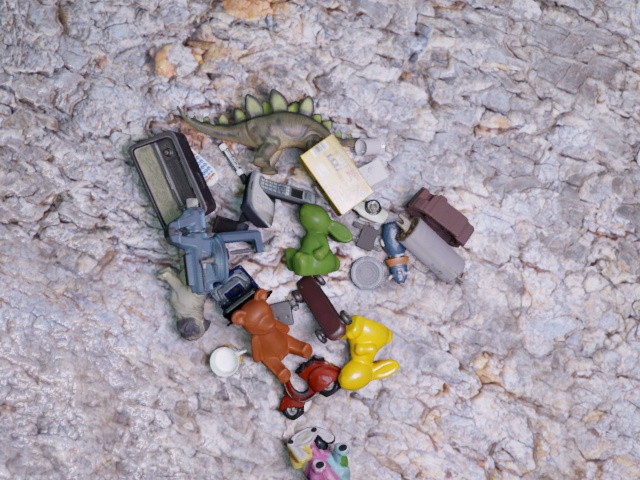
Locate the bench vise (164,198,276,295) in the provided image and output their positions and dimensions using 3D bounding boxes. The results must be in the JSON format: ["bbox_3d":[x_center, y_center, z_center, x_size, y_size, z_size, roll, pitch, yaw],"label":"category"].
[{"bbox_3d":[-0.231,0.007,1.244,0.240,0.129,0.223,-6,77,-26],"label":"bench vise"}]

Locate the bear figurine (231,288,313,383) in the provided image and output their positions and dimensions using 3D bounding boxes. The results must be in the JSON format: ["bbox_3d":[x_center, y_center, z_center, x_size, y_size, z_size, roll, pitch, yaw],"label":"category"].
[{"bbox_3d":[-0.114,0.219,1.259,0.132,0.195,0.120,24,54,36],"label":"bear figurine"}]

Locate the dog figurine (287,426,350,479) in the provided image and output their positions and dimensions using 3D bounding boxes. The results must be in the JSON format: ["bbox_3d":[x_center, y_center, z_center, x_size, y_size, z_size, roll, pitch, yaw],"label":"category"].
[{"bbox_3d":[0.014,0.581,1.290,0.108,0.192,0.219,-25,115,-36],"label":"dog figurine"}]

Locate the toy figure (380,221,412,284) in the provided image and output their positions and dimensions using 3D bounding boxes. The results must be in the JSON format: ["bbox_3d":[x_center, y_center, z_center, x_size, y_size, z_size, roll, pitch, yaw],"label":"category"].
[{"bbox_3d":[0.191,0.031,1.333,0.064,0.058,0.154,-8,91,36],"label":"toy figure"}]

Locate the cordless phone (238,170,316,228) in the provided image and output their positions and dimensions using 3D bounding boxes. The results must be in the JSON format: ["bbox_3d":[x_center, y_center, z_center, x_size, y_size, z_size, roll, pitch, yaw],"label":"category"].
[{"bbox_3d":[-0.101,-0.086,1.317,0.184,0.088,0.147,12,43,-11],"label":"cordless phone"}]

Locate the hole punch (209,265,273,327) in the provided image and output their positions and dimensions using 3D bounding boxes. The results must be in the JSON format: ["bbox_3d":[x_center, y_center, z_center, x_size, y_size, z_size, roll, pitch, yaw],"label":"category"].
[{"bbox_3d":[-0.201,0.134,1.312,0.142,0.115,0.092,-40,68,-8],"label":"hole punch"}]

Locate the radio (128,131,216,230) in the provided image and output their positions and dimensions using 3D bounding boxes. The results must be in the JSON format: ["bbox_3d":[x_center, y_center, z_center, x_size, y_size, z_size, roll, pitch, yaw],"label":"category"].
[{"bbox_3d":[-0.360,-0.146,1.326,0.131,0.073,0.229,-22,95,11],"label":"radio"}]

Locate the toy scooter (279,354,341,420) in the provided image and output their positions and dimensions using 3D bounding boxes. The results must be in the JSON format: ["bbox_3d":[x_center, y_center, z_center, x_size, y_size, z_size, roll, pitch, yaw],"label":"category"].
[{"bbox_3d":[-0.040,0.342,1.318,0.184,0.075,0.135,-35,86,4],"label":"toy scooter"}]

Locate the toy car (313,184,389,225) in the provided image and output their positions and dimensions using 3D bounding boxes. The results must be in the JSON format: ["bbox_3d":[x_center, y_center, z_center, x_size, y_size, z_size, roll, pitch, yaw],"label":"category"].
[{"bbox_3d":[0.075,-0.092,1.334,0.202,0.073,0.056,23,87,2],"label":"toy car"}]

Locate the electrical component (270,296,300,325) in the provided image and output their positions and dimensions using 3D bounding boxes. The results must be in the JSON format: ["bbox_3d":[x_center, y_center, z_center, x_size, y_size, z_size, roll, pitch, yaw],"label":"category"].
[{"bbox_3d":[-0.101,0.180,1.339,0.102,0.045,0.078,-5,86,1],"label":"electrical component"}]

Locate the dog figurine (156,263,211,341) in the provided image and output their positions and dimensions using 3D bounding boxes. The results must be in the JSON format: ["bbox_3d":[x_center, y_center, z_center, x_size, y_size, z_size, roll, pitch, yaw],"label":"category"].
[{"bbox_3d":[-0.296,0.136,1.331,0.172,0.121,0.190,-24,101,3],"label":"dog figurine"}]

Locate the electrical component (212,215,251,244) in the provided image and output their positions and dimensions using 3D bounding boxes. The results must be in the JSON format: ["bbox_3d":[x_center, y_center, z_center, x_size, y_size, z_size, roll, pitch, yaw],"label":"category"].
[{"bbox_3d":[-0.203,-0.022,1.337,0.119,0.075,0.047,16,88,6],"label":"electrical component"}]

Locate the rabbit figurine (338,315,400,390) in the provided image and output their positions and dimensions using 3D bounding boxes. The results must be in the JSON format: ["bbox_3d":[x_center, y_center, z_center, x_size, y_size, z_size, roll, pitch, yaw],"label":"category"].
[{"bbox_3d":[0.102,0.282,1.296,0.162,0.122,0.173,28,67,-19],"label":"rabbit figurine"}]

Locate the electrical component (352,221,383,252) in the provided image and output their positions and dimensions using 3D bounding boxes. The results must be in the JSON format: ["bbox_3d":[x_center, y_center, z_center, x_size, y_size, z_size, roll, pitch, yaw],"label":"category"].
[{"bbox_3d":[0.120,-0.007,1.355,0.094,0.021,0.063,23,87,3],"label":"electrical component"}]

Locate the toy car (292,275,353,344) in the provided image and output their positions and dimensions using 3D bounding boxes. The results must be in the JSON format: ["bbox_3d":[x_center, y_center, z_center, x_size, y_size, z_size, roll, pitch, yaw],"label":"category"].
[{"bbox_3d":[0.003,0.162,1.300,0.089,0.053,0.202,-42,48,6],"label":"toy car"}]

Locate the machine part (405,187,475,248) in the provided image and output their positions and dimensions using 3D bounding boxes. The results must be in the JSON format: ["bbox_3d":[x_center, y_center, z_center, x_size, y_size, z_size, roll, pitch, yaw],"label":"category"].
[{"bbox_3d":[0.286,-0.051,1.283,0.179,0.179,0.056,39,85,3],"label":"machine part"}]

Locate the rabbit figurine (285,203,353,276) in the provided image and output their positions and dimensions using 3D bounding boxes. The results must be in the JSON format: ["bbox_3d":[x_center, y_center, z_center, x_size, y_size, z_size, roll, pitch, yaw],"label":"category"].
[{"bbox_3d":[-0.003,-0.004,1.303,0.159,0.121,0.170,-1,96,-10],"label":"rabbit figurine"}]

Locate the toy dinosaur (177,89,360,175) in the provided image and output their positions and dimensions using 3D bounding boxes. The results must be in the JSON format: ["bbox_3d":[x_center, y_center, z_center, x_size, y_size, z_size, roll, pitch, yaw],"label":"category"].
[{"bbox_3d":[-0.118,-0.265,1.337,0.472,0.105,0.198,1,80,-8],"label":"toy dinosaur"}]

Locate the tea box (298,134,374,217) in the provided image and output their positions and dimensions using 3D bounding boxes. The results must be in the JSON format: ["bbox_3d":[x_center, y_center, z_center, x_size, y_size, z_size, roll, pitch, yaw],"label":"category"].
[{"bbox_3d":[0.036,-0.150,1.256,0.098,0.068,0.169,-35,95,-6],"label":"tea box"}]

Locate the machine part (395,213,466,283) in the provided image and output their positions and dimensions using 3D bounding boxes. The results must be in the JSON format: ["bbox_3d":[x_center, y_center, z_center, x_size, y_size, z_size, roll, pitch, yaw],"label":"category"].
[{"bbox_3d":[0.268,0.024,1.299,0.243,0.079,0.079,42,89,-17],"label":"machine part"}]
